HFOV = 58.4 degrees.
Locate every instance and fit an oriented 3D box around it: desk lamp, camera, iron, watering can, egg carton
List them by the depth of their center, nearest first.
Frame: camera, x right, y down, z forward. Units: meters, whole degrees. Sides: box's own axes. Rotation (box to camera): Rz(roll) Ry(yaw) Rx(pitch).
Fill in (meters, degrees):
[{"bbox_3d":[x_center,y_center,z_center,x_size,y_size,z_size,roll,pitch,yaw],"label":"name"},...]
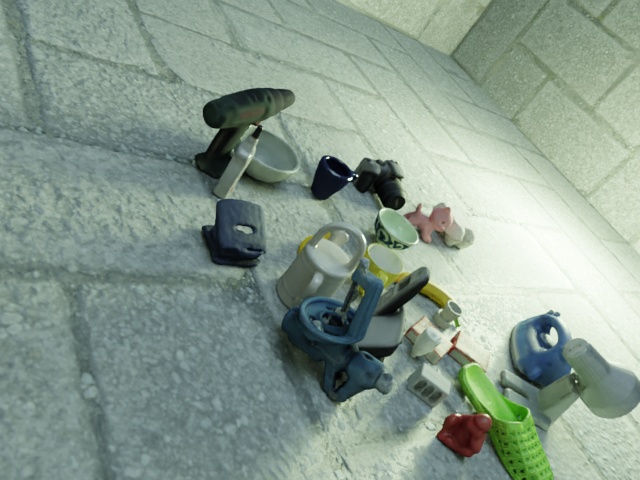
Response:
[{"bbox_3d":[0.009,0.038,1.051,0.101,0.194,0.172,23,34,-23],"label":"watering can"},{"bbox_3d":[0.531,0.308,1.211,0.203,0.213,0.118,31,31,-11],"label":"desk lamp"},{"bbox_3d":[0.548,0.242,1.385,0.119,0.141,0.258,32,31,-10],"label":"iron"},{"bbox_3d":[0.180,-0.155,1.570,0.144,0.100,0.136,15,38,-33],"label":"camera"},{"bbox_3d":[0.386,-0.044,1.665,0.107,0.069,0.150,13,39,-35],"label":"egg carton"}]

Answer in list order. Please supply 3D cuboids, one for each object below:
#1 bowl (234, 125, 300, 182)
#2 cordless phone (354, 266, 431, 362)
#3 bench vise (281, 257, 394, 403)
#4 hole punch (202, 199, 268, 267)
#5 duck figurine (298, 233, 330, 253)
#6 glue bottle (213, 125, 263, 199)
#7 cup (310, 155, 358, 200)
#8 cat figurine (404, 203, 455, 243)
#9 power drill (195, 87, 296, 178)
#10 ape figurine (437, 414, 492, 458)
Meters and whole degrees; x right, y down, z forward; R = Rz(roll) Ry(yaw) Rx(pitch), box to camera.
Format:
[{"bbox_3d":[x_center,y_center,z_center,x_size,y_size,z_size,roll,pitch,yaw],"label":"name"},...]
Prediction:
[{"bbox_3d":[-0.133,-0.186,1.316,0.168,0.074,0.167,26,33,-18],"label":"bowl"},{"bbox_3d":[0.133,0.133,1.062,0.094,0.185,0.147,32,31,-9],"label":"cordless phone"},{"bbox_3d":[0.059,0.143,0.939,0.207,0.219,0.122,38,31,0],"label":"bench vise"},{"bbox_3d":[-0.148,-0.012,1.057,0.109,0.091,0.101,7,42,-40],"label":"hole punch"},{"bbox_3d":[0.011,0.004,1.202,0.077,0.086,0.105,47,32,16],"label":"duck figurine"},{"bbox_3d":[-0.160,-0.165,1.164,0.037,0.173,0.078,31,32,-11],"label":"glue bottle"},{"bbox_3d":[0.030,-0.144,1.408,0.118,0.095,0.091,9,41,-39],"label":"cup"},{"bbox_3d":[0.303,-0.059,1.553,0.128,0.117,0.067,25,33,-20],"label":"cat figurine"},{"bbox_3d":[-0.170,-0.235,1.212,0.075,0.208,0.230,47,32,15],"label":"power drill"},{"bbox_3d":[0.266,0.339,1.018,0.076,0.092,0.077,10,40,-37],"label":"ape figurine"}]
